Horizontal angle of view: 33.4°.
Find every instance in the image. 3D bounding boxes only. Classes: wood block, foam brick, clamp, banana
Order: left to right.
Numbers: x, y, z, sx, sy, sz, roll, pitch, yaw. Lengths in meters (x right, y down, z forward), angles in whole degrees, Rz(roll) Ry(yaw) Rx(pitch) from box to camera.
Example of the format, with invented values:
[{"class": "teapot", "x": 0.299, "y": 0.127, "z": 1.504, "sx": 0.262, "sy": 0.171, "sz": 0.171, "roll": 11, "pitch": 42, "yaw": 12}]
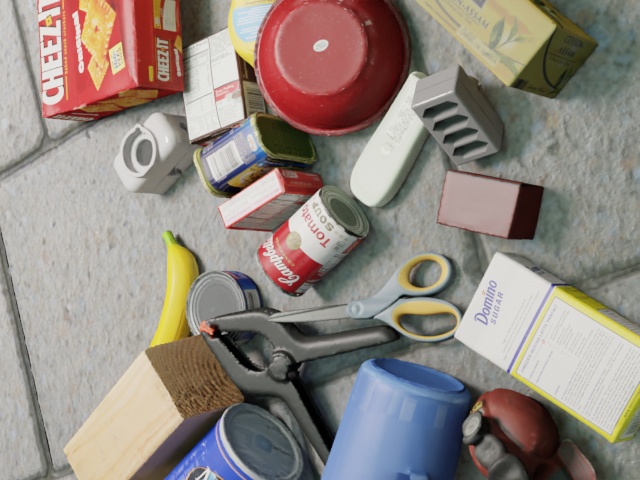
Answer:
[{"class": "wood block", "x": -0.185, "y": 0.202, "z": 1.170, "sx": 0.206, "sy": 0.090, "sz": 0.090, "roll": -48, "pitch": 66, "yaw": 36}, {"class": "banana", "x": -0.172, "y": 0.092, "z": 1.220, "sx": 0.070, "sy": 0.037, "sz": 0.198, "roll": 24, "pitch": 102, "yaw": 56}, {"class": "clamp", "x": -0.026, "y": 0.121, "z": 1.093, "sx": 0.210, "sy": 0.036, "sz": 0.165, "roll": 31, "pitch": 105, "yaw": 18}, {"class": "foam brick", "x": 0.156, "y": -0.032, "z": 0.974, "sx": 0.078, "sy": 0.052, "sz": 0.051, "roll": 14, "pitch": 97, "yaw": 36}]

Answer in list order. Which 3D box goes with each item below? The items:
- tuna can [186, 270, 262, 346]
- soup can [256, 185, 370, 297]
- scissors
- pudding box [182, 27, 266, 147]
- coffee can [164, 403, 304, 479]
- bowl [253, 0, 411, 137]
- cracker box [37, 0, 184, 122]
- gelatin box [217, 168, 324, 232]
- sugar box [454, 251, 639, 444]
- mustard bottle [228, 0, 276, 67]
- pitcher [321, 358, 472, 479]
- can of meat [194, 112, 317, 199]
[{"class": "tuna can", "x": -0.105, "y": 0.076, "z": 1.170, "sx": 0.086, "sy": 0.033, "sz": 0.086, "roll": -1, "pitch": 89, "yaw": 36}, {"class": "soup can", "x": -0.007, "y": 0.001, "z": 1.081, "sx": 0.102, "sy": 0.068, "sz": 0.068, "roll": -43, "pitch": 66, "yaw": 26}, {"class": "scissors", "x": 0.048, "y": 0.051, "z": 1.046, "sx": 0.202, "sy": 0.016, "sz": 0.096, "roll": 9, "pitch": 83, "yaw": 23}, {"class": "pudding box", "x": -0.110, "y": -0.169, "z": 1.175, "sx": 0.090, "sy": 0.039, "sz": 0.113, "roll": -16, "pitch": 77, "yaw": 37}, {"class": "coffee can", "x": -0.099, "y": 0.255, "z": 1.120, "sx": 0.140, "sy": 0.102, "sz": 0.103, "roll": -49, "pitch": 63, "yaw": 25}, {"class": "bowl", "x": 0.006, "y": -0.184, "z": 1.046, "sx": 0.162, "sy": 0.055, "sz": 0.162, "roll": 0, "pitch": 92, "yaw": 12}, {"class": "cracker box", "x": -0.247, "y": -0.235, "z": 1.233, "sx": 0.214, "sy": 0.071, "sz": 0.164, "roll": -7, "pitch": 85, "yaw": 46}, {"class": "gelatin box", "x": -0.049, "y": -0.041, "z": 1.108, "sx": 0.089, "sy": 0.073, "sz": 0.030, "roll": -32, "pitch": 71, "yaw": 31}, {"class": "sugar box", "x": 0.213, "y": 0.091, "z": 0.936, "sx": 0.176, "sy": 0.048, "sz": 0.093, "roll": 36, "pitch": 109, "yaw": 35}, {"class": "mustard bottle", "x": -0.049, "y": -0.240, "z": 1.118, "sx": 0.096, "sy": 0.058, "sz": 0.191, "roll": -4, "pitch": 87, "yaw": 15}, {"class": "pitcher", "x": 0.062, "y": 0.242, "z": 0.987, "sx": 0.149, "sy": 0.144, "sz": 0.243, "roll": 19, "pitch": 97, "yaw": 29}, {"class": "can of meat", "x": -0.065, "y": -0.086, "z": 1.104, "sx": 0.084, "sy": 0.101, "sz": 0.057, "roll": -30, "pitch": 73, "yaw": 29}]
